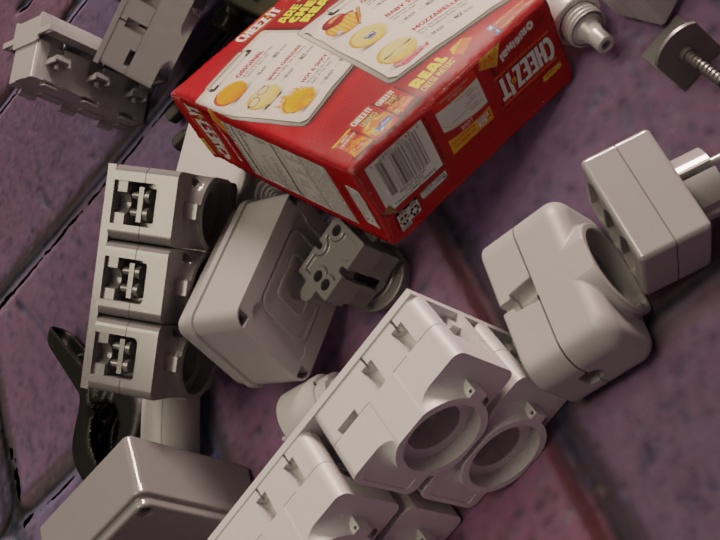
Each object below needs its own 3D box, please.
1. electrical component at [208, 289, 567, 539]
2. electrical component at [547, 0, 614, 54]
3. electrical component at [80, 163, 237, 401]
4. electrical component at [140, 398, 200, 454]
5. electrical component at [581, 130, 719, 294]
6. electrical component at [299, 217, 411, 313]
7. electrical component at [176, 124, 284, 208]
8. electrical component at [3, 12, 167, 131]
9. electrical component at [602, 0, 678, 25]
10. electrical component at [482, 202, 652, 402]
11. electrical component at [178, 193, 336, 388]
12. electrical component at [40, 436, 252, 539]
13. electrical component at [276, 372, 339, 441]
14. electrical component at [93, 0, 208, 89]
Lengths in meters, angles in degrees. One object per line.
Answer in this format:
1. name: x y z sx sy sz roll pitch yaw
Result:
1. electrical component: 0.018 0.113 0.596 0.186 0.105 0.060 -52 45 15
2. electrical component: 0.131 -0.150 0.649 0.035 0.035 0.061 -50 47 17
3. electrical component: -0.132 0.008 0.737 0.062 0.089 0.150 8 92 18
4. electrical component: -0.141 0.101 0.801 0.043 0.043 0.081 -24 57 36
5. electrical component: 0.165 -0.038 0.556 0.077 0.047 0.065 -27 61 5
6. electrical component: 0.000 0.000 0.697 0.066 0.055 0.048 -55 45 12
7. electrical component: -0.096 -0.075 0.828 0.100 0.048 0.099 1 74 45
8. electrical component: -0.248 -0.174 0.966 0.079 0.121 0.063 -6 71 43
9. electrical component: 0.180 -0.183 0.601 0.076 0.047 0.083 33 95 49
10. electrical component: 0.114 0.014 0.581 0.059 0.054 0.095 -38 50 27
11. electrical component: -0.061 0.013 0.716 0.057 0.078 0.113 -10 46 39
12. electrical component: -0.139 0.173 0.722 0.108 0.109 0.056 -46 44 21
13. electrical component: -0.018 0.085 0.690 0.078 0.040 0.040 -32 53 31
14. electrical component: -0.147 -0.255 0.900 0.186 0.060 0.105 -56 15 27
